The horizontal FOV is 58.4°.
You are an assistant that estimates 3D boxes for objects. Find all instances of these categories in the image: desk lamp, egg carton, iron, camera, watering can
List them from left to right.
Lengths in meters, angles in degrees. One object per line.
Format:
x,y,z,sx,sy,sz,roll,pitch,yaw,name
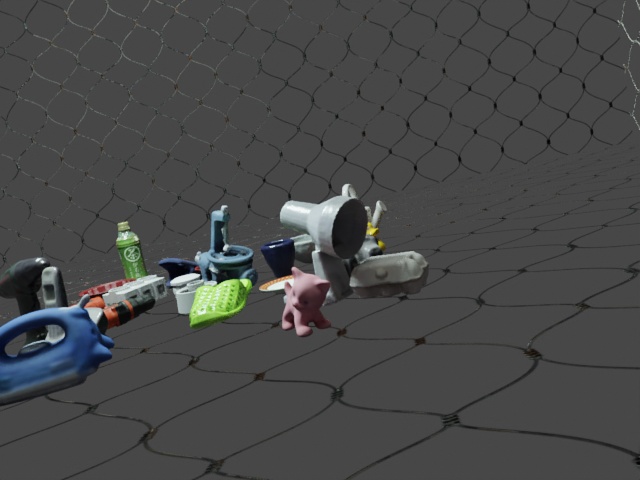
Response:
-0.497,0.191,0.983,0.259,0.141,0.118,-15,9,-17,iron
0.003,0.020,1.150,0.202,0.213,0.118,-5,11,41,desk lamp
0.063,0.045,1.289,0.137,0.101,0.143,-15,9,-17,camera
0.109,-0.071,1.677,0.173,0.194,0.101,-12,8,3,watering can
0.136,0.069,1.122,0.150,0.069,0.107,-9,9,24,egg carton

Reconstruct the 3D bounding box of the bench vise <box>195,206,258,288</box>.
-0.268,0.026,1.488,0.206,0.220,0.122,-8,9,25,bench vise

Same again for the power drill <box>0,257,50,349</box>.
-0.644,0.144,1.287,0.228,0.208,0.076,-6,11,39,power drill

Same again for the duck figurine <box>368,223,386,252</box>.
0.128,-0.006,1.592,0.104,0.086,0.078,-5,11,42,duck figurine

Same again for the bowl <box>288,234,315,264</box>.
-0.020,0.024,1.645,0.167,0.075,0.167,-12,8,2,bowl

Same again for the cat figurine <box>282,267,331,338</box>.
-0.028,0.100,0.989,0.067,0.118,0.127,-17,9,-27,cat figurine

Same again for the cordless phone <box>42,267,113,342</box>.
-0.512,0.144,1.172,0.147,0.185,0.094,-8,9,28,cordless phone

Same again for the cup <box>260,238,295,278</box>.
-0.102,0.049,1.526,0.091,0.095,0.118,-11,8,10,cup

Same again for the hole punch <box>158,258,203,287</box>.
-0.420,0.090,1.735,0.108,0.091,0.101,-7,10,35,hole punch
